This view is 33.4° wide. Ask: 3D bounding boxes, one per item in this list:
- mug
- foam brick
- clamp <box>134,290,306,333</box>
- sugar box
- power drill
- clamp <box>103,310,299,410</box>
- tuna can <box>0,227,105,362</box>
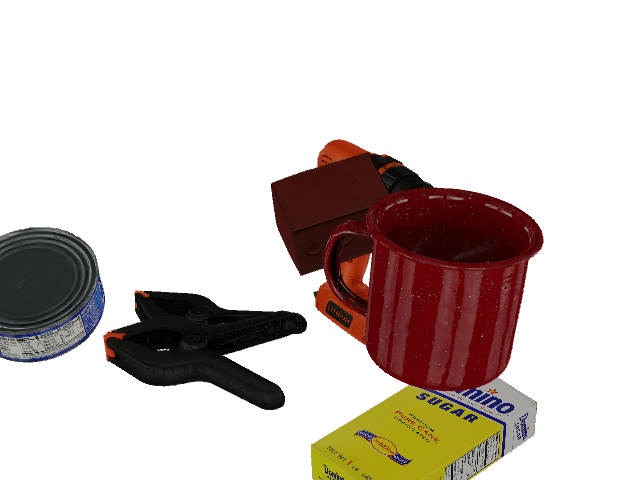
[{"bbox_3d":[0.056,0.024,0.580,0.117,0.081,0.093,13,29,17],"label":"mug"},{"bbox_3d":[0.010,-0.019,0.766,0.078,0.051,0.053,-18,-35,-7],"label":"foam brick"},{"bbox_3d":[-0.143,0.103,1.255,0.210,0.036,0.164,14,25,23],"label":"clamp"},{"bbox_3d":[0.088,0.165,0.886,0.175,0.048,0.093,-28,40,-31],"label":"sugar box"},{"bbox_3d":[0.056,0.007,1.077,0.057,0.188,0.185,-8,26,-32],"label":"power drill"},{"bbox_3d":[-0.100,0.093,0.937,0.171,0.039,0.120,10,28,10],"label":"clamp"},{"bbox_3d":[-0.179,0.034,0.670,0.086,0.086,0.034,0,-42,1],"label":"tuna can"}]
